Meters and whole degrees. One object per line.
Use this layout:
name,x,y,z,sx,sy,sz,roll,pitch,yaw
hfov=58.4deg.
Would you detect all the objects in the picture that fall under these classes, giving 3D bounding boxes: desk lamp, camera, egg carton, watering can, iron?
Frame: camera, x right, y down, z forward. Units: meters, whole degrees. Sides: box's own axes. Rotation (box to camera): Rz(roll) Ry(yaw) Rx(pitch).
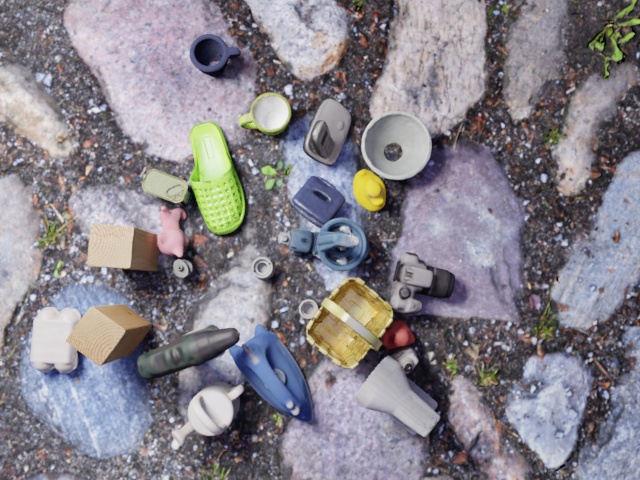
desk lamp,0.177,0.349,1.259,0.203,0.213,0.118,38,86,2
camera,0.240,0.109,1.336,0.137,0.101,0.143,12,85,0
egg carton,-0.606,0.231,1.322,0.107,0.069,0.150,2,85,-1
watering can,-0.241,0.383,1.255,0.101,0.194,0.173,30,85,2
iron,-0.097,0.320,1.290,0.118,0.141,0.258,-39,87,-4

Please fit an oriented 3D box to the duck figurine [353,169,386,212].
duck figurine,0.121,-0.122,1.360,0.077,0.086,0.104,-25,86,-3

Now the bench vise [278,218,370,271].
bench vise,0.014,0.016,1.279,0.207,0.219,0.121,-12,85,-2

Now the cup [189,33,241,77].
cup,-0.245,-0.434,1.373,0.117,0.095,0.092,-7,85,-2

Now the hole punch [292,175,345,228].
hole punch,-0.004,-0.095,1.352,0.108,0.091,0.101,35,85,2

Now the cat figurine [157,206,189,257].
cat figurine,-0.347,-0.017,1.324,0.067,0.117,0.128,-10,85,-2

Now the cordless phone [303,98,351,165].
cordless phone,0.017,-0.261,1.320,0.094,0.185,0.148,19,85,1

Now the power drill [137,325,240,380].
power drill,-0.274,0.238,1.259,0.229,0.208,0.075,-21,86,-3

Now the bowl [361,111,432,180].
bowl,0.179,-0.220,1.375,0.167,0.074,0.167,0,85,-1

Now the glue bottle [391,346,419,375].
glue bottle,0.189,0.277,1.285,0.078,0.173,0.037,-38,87,-4

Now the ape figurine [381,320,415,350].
ape figurine,0.184,0.225,1.330,0.078,0.092,0.076,16,85,0
